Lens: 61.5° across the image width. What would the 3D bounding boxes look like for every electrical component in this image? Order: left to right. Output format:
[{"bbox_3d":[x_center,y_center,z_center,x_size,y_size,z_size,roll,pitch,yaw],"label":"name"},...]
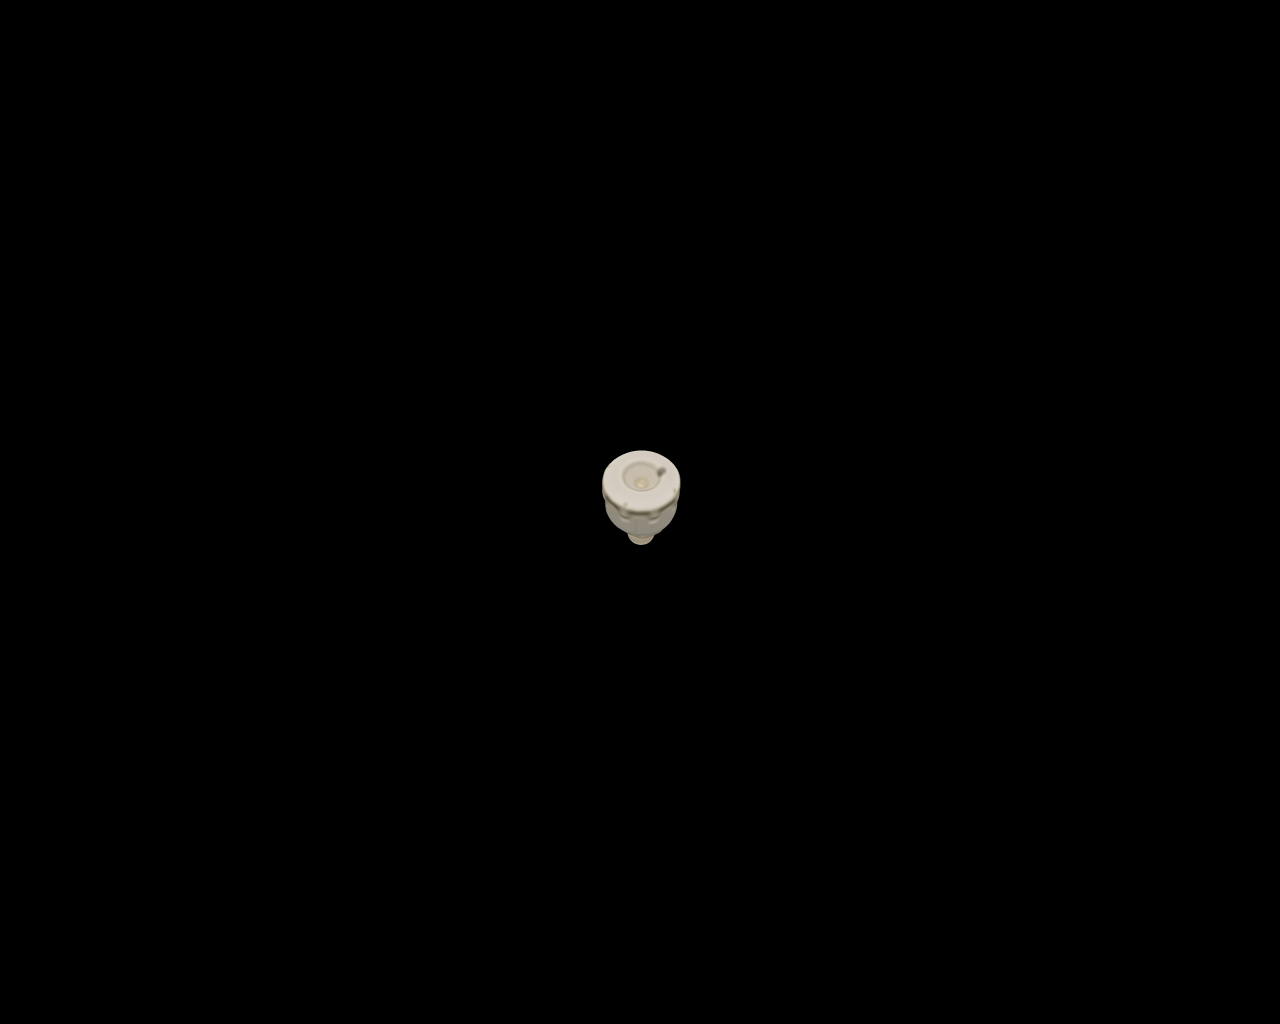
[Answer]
[{"bbox_3d":[0.001,-0.003,0.650,0.048,0.048,0.062,0,-38,0],"label":"electrical component"}]
